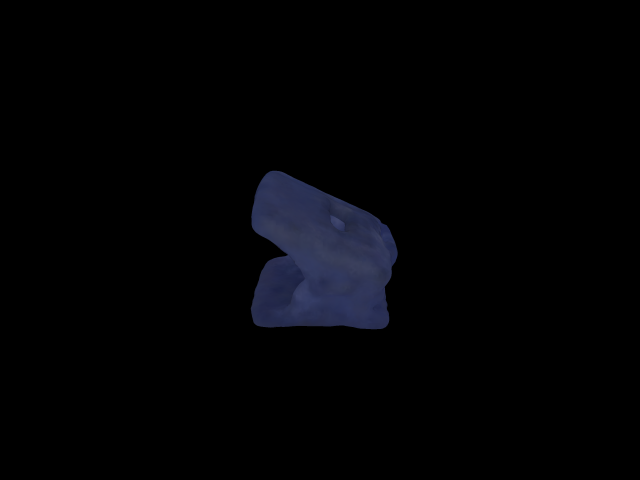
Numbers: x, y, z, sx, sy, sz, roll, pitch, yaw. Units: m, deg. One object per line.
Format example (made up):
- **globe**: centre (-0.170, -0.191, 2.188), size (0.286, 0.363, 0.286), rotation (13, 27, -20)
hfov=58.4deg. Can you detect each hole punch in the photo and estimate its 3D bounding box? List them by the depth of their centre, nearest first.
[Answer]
- **hole punch**: centre (0.004, 0.001, 0.400), size (0.101, 0.091, 0.108), rotation (0, 24, 0)
